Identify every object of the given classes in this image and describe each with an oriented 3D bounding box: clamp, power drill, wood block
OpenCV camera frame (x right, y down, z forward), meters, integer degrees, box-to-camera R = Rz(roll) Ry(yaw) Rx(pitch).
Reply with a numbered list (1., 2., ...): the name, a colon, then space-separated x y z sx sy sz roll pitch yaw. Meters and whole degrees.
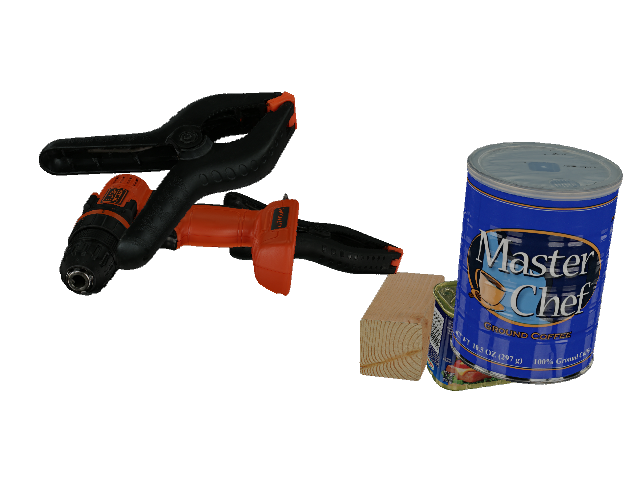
1. clamp: -0.096 -0.058 0.702 0.171 0.039 0.120 -34 62 -29
2. power drill: -0.114 0.000 0.904 0.187 0.057 0.184 8 27 0
3. wood block: 0.126 0.124 1.602 0.091 0.090 0.206 5 19 14
4. clamp: -0.011 0.004 1.174 0.210 0.036 0.164 15 19 -6

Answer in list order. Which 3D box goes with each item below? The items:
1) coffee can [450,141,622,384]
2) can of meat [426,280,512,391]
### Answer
1. coffee can: 0.147 0.013 0.740 0.103 0.140 0.103 2 23 -1
2. can of meat: 0.148 0.084 0.960 0.102 0.084 0.057 -5 32 -16
